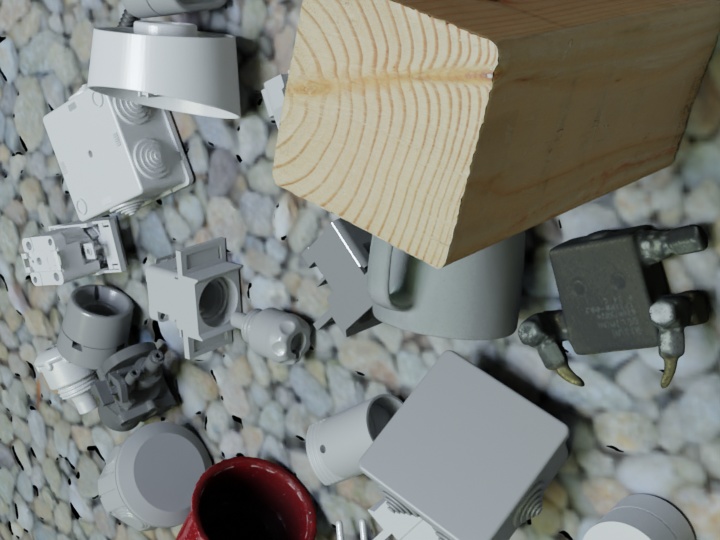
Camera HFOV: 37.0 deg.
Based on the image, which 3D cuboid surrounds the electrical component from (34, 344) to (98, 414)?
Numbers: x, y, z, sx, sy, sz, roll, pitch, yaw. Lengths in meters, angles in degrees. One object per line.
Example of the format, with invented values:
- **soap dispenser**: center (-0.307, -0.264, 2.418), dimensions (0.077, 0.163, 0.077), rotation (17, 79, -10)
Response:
- **electrical component**: center (-0.240, 0.090, 0.903), dimensions (0.048, 0.048, 0.062), rotation (-14, 103, 42)

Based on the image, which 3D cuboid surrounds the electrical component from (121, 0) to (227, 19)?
- **electrical component**: center (-0.128, -0.213, 0.694), dimensions (0.059, 0.054, 0.095), rotation (4, 108, 39)

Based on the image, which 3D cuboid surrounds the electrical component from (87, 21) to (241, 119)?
- **electrical component**: center (-0.126, -0.128, 0.697), dimensions (0.099, 0.099, 0.064), rotation (15, 108, 36)

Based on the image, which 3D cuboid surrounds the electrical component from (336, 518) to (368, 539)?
- **electrical component**: center (-0.003, 0.212, 0.742), dimensions (0.077, 0.044, 0.079), rotation (-11, 78, 28)

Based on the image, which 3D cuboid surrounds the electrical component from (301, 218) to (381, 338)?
- **electrical component**: center (0.000, 0.000, 0.670), dimensions (0.081, 0.042, 0.063), rotation (-43, 75, 40)

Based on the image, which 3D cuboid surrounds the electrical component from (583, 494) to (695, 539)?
- **electrical component**: center (0.138, 0.199, 0.602), dimensions (0.052, 0.074, 0.138), rotation (25, 120, 31)

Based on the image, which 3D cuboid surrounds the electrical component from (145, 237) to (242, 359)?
- **electrical component**: center (-0.121, 0.018, 0.778), dimensions (0.064, 0.042, 0.081), rotation (13, 113, 38)

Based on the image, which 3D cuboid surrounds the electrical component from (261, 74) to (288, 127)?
- **electrical component**: center (-0.018, -0.093, 0.643), dimensions (0.078, 0.058, 0.057), rotation (-17, 91, 42)

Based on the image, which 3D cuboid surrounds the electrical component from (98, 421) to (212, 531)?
- **electrical component**: center (-0.159, 0.162, 0.836), dimensions (0.051, 0.080, 0.080), rotation (-30, 85, 47)

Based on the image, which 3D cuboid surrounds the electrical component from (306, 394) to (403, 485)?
- **electrical component**: center (-0.006, 0.115, 0.714), dimensions (0.081, 0.043, 0.043), rotation (-30, 85, 42)

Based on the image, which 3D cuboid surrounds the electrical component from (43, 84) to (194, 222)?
- **electrical component**: center (-0.179, -0.089, 0.784), dimensions (0.100, 0.048, 0.099), rotation (-18, 93, 43)

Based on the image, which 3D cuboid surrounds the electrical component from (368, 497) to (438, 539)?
- **electrical component**: center (0.048, 0.157, 0.685), dimensions (0.063, 0.042, 0.081), rotation (50, 130, 14)

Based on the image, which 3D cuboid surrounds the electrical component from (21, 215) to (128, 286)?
- **electrical component**: center (-0.224, -0.014, 0.838), dimensions (0.081, 0.064, 0.042), rotation (-4, 104, 40)

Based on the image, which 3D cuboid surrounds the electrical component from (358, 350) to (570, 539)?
- **electrical component**: center (0.063, 0.110, 0.622), dimensions (0.100, 0.099, 0.048), rotation (33, 165, 27)

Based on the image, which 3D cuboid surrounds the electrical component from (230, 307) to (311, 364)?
- **electrical component**: center (-0.065, 0.042, 0.744), dimensions (0.061, 0.035, 0.035), rotation (18, 116, 37)

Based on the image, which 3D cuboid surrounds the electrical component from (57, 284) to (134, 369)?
- **electrical component**: center (-0.209, 0.044, 0.853), dimensions (0.055, 0.055, 0.047), rotation (33, 120, 27)
